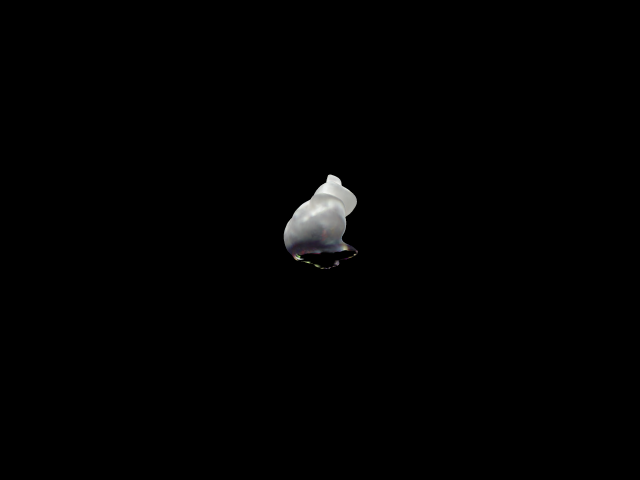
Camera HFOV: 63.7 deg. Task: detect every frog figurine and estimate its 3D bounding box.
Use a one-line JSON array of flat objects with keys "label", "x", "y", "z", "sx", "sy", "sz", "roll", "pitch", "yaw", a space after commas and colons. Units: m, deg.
[{"label": "frog figurine", "x": 0.003, "y": -0.043, "z": 0.850, "sx": 0.123, "sy": 0.162, "sz": 0.135, "roll": 2, "pitch": -22, "yaw": -5}]
